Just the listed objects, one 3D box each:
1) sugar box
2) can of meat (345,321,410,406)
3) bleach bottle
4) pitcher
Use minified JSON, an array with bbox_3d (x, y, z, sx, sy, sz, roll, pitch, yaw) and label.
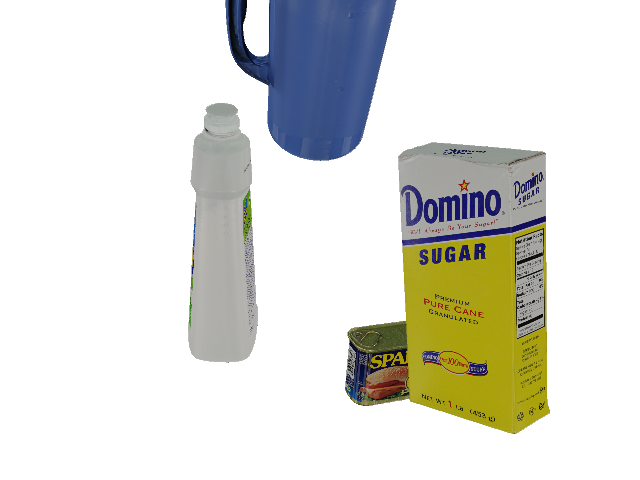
[{"bbox_3d":[0.099,0.028,0.693,0.048,0.176,0.094,-20,20,-41],"label":"sugar box"},{"bbox_3d":[0.082,0.155,1.339,0.102,0.084,0.057,-6,27,-21],"label":"can of meat"},{"bbox_3d":[-0.091,-0.012,0.999,0.068,0.251,0.102,2,32,-1],"label":"bleach bottle"},{"bbox_3d":[-0.005,-0.202,1.100,0.149,0.243,0.144,31,51,19],"label":"pitcher"}]
